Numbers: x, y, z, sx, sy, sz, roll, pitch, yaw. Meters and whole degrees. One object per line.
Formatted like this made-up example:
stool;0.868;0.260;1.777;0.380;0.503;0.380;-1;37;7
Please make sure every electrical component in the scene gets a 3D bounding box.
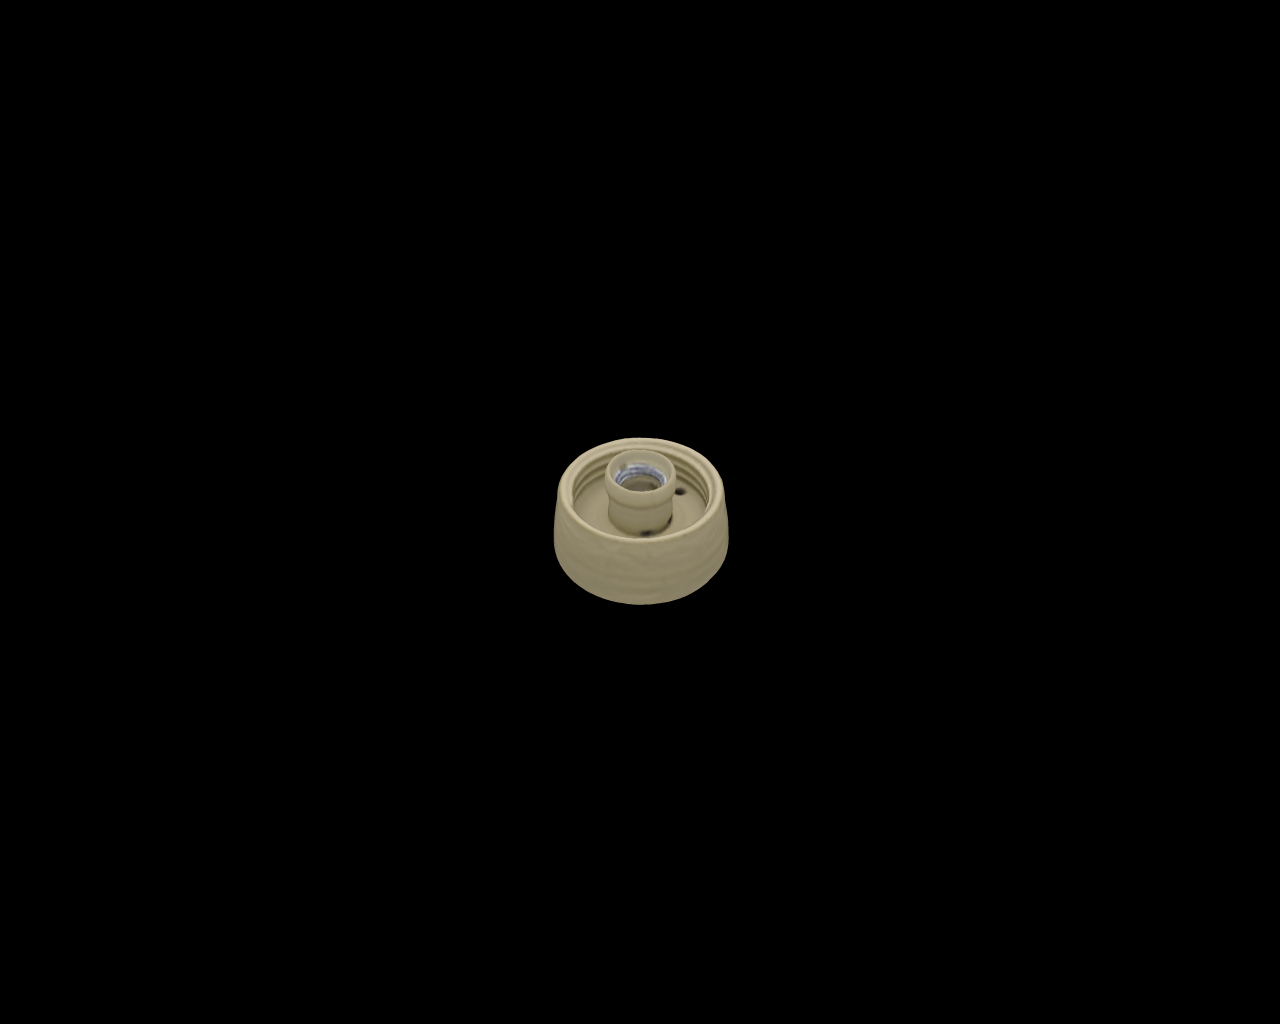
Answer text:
electrical component;0.001;-0.003;0.650;0.108;0.060;0.108;0;42;0
